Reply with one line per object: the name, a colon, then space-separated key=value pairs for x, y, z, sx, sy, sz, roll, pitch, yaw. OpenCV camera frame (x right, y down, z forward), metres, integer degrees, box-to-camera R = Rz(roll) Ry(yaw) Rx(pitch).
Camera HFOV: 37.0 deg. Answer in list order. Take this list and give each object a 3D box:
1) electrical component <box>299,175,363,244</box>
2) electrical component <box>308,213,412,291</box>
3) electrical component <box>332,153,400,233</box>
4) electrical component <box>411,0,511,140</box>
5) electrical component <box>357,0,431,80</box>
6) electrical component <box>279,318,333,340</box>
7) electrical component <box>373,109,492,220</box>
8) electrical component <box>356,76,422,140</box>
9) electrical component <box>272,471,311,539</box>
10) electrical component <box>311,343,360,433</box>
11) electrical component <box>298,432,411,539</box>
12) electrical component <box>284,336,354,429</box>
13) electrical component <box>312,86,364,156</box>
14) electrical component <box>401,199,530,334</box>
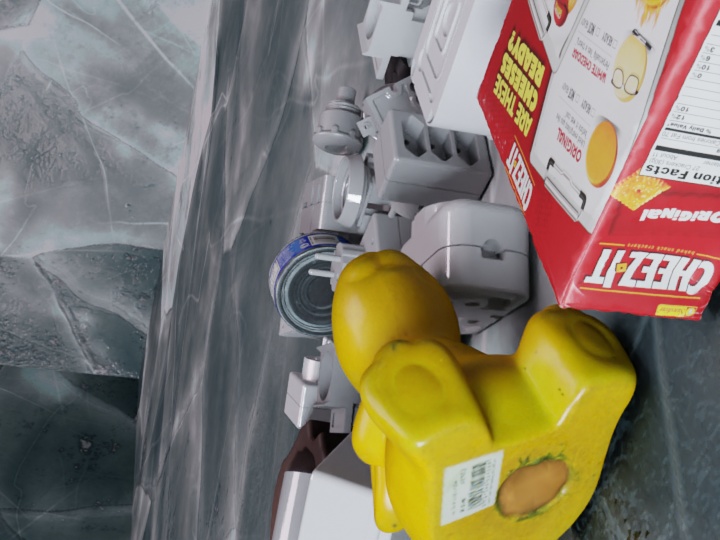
electrical component: x=-0.021 y=-0.050 z=0.965 sx=0.089 sy=0.050 sz=0.055 roll=175 pitch=102 yaw=-75
electrical component: x=0.000 y=0.000 z=0.813 sx=0.083 sy=0.076 sz=0.047 roll=114 pitch=158 yaw=-47
electrical component: x=0.012 y=-0.059 z=0.835 sx=0.058 sy=0.057 sz=0.078 roll=-101 pitch=24 yaw=-50
electrical component: x=0.077 y=-0.142 z=0.631 sx=0.078 sy=0.057 sz=0.113 roll=-102 pitch=24 yaw=-51
electrical component: x=0.036 y=-0.184 z=0.795 sx=0.042 sy=0.064 sz=0.081 roll=-99 pitch=22 yaw=-45
electrical component: x=-0.041 y=0.033 z=1.000 sx=0.089 sy=0.050 sz=0.055 roll=154 pitch=123 yaw=-72
electrical component: x=0.041 y=-0.059 z=0.709 sx=0.076 sy=0.066 sz=0.047 roll=114 pitch=158 yaw=-47
electrical component: x=0.028 y=-0.119 z=0.811 sx=0.048 sy=0.066 sz=0.055 roll=63 pitch=175 yaw=-4
electrical component: x=-0.039 y=0.184 z=0.747 sx=0.043 sy=0.043 sz=0.081 roll=140 pitch=143 yaw=-69
electrical component: x=0.001 y=0.081 z=0.793 sx=0.042 sy=0.064 sz=0.081 roll=152 pitch=124 yaw=-73
electrical component: x=0.002 y=0.163 z=0.676 sx=0.109 sy=0.056 sz=0.108 roll=-31 pitch=-46 yaw=-68
electrical component: x=-0.033 y=0.098 z=0.947 sx=0.066 sy=0.047 sz=0.076 roll=-161 pitch=79 yaw=-75
electrical component: x=-0.017 y=-0.142 z=1.013 sx=0.048 sy=0.048 sz=0.062 roll=144 pitch=138 yaw=-70
electrical component: x=0.060 y=-0.003 z=0.633 sx=0.095 sy=0.054 sz=0.059 roll=134 pitch=141 yaw=-66
